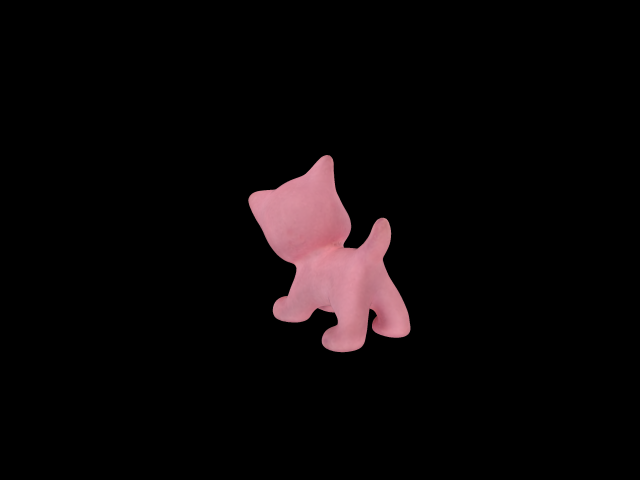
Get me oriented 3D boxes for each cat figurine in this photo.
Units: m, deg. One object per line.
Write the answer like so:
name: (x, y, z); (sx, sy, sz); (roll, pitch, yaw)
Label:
cat figurine: (0.004, 0.001, 0.400); (0.067, 0.118, 0.127); (-11, 17, -37)
